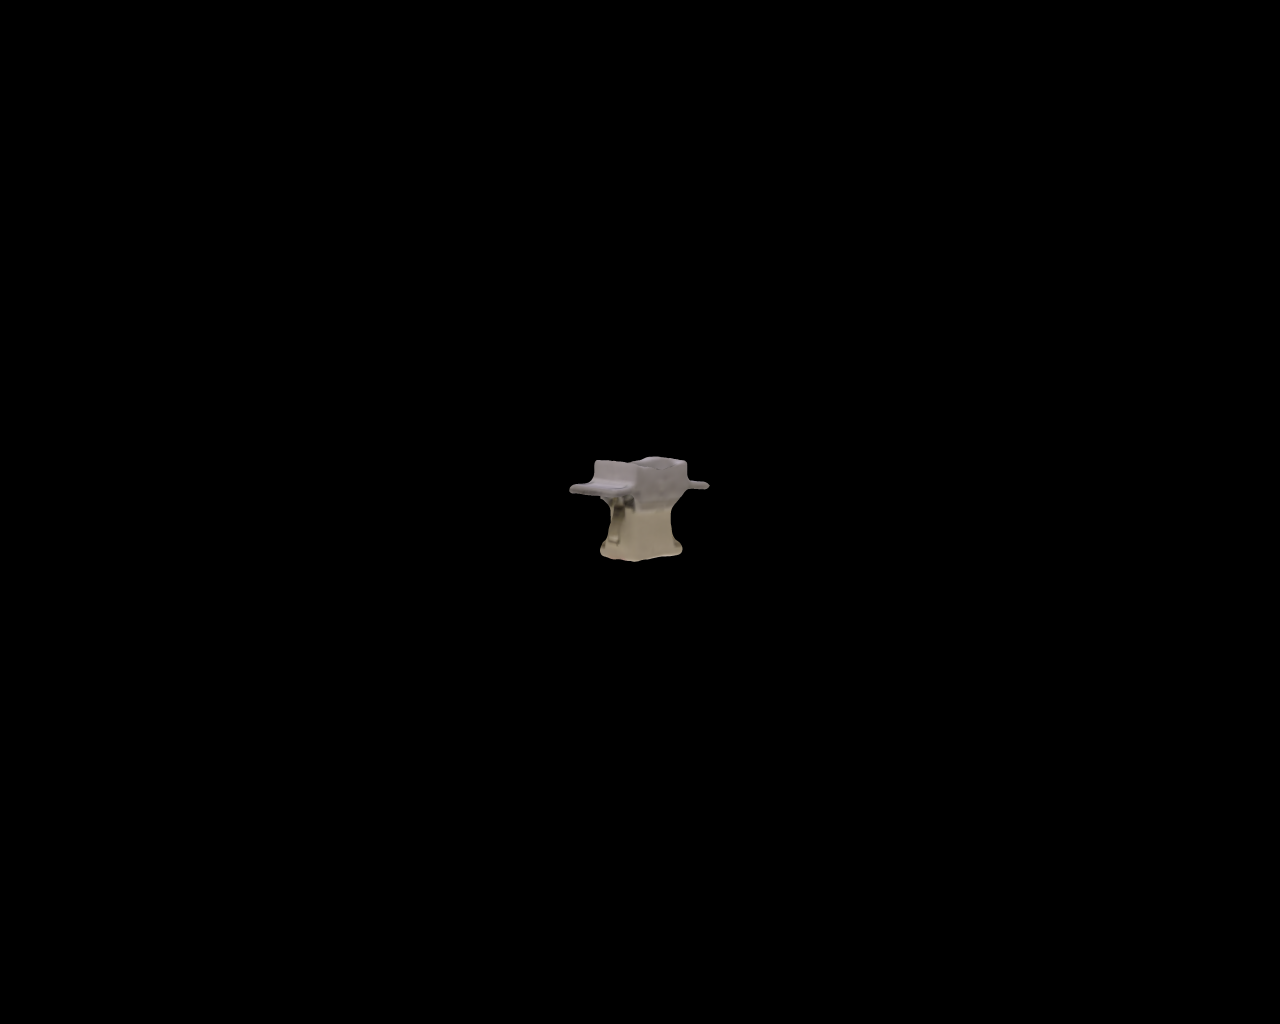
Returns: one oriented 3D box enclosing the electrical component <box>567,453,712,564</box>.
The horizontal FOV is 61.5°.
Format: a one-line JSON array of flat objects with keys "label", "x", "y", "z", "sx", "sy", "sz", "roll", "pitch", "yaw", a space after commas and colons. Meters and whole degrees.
[{"label": "electrical component", "x": 0.001, "y": -0.003, "z": 0.650, "sx": 0.081, "sy": 0.063, "sz": 0.042, "roll": -5, "pitch": 8, "yaw": -40}]
